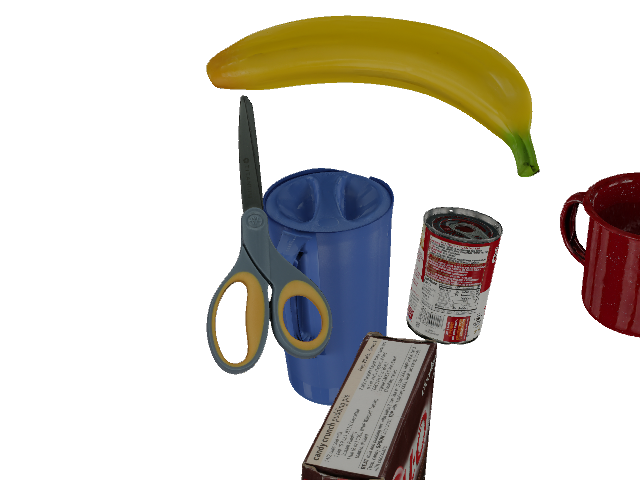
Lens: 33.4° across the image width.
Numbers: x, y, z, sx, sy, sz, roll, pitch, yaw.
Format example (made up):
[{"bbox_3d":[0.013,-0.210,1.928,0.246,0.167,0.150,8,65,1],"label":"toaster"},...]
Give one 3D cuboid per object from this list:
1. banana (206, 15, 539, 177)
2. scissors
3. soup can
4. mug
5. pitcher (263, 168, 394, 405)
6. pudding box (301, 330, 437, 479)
[{"bbox_3d":[0.035,-0.094,0.593,0.198,0.069,0.037,17,-31,18],"label":"banana"},{"bbox_3d":[-0.029,-0.002,0.757,0.096,0.201,0.016,12,-15,-4],"label":"scissors"},{"bbox_3d":[0.114,0.031,0.922,0.068,0.102,0.068,6,24,-3],"label":"soup can"},{"bbox_3d":[0.211,0.007,0.722,0.093,0.081,0.117,-28,40,-35],"label":"mug"},{"bbox_3d":[0.007,0.059,1.129,0.149,0.243,0.145,-13,33,-15],"label":"pitcher"},{"bbox_3d":[0.022,0.106,0.476,0.039,0.090,0.113,9,27,12],"label":"pudding box"}]
